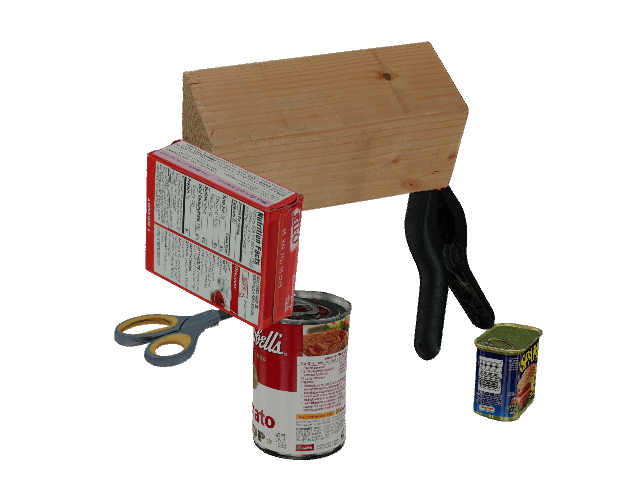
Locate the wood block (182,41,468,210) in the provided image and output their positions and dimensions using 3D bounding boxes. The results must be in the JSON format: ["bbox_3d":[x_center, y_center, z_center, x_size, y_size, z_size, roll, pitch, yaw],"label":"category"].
[{"bbox_3d":[0.000,-0.087,0.852,0.205,0.091,0.090,-10,-39,-16],"label":"wood block"}]

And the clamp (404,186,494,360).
[{"bbox_3d":[0.108,0.024,0.985,0.039,0.171,0.120,-12,13,35],"label":"clamp"}]

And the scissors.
[{"bbox_3d":[-0.119,0.095,1.150,0.201,0.016,0.096,-7,31,-24],"label":"scissors"}]

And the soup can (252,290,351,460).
[{"bbox_3d":[-0.014,0.093,0.746,0.068,0.102,0.068,1,14,-1],"label":"soup can"}]

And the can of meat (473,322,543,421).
[{"bbox_3d":[0.209,0.147,1.195,0.058,0.084,0.101,8,13,26],"label":"can of meat"}]

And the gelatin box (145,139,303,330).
[{"bbox_3d":[-0.052,-0.004,0.564,0.089,0.073,0.030,25,35,29],"label":"gelatin box"}]
